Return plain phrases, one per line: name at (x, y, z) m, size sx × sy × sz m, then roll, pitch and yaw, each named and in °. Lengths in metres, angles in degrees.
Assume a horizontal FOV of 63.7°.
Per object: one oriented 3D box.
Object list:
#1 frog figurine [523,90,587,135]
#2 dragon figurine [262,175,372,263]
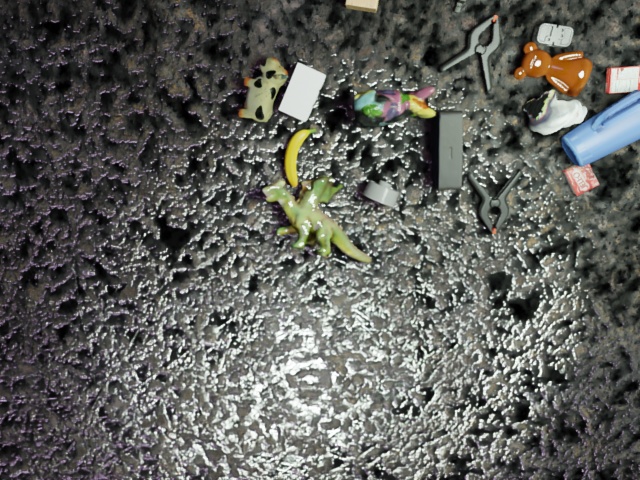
frog figurine at (0.696, -0.357, 1.506) m, size 0.159 × 0.125 × 0.135 m, roll 20°, pitch -37°, yaw -16°
dragon figurine at (0.005, -0.082, 1.636) m, size 0.409 × 0.241 × 0.123 m, roll 15°, pitch 9°, yaw -15°
